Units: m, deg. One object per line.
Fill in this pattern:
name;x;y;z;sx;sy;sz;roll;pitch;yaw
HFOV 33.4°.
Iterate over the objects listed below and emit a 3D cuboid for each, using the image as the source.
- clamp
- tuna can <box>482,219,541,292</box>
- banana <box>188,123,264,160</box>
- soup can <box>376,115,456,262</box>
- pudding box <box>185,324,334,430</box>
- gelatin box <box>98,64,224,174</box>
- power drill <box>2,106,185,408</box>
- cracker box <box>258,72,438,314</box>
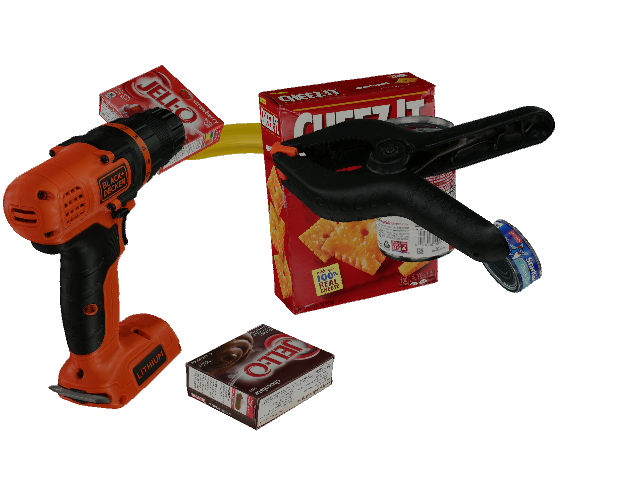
clamp;0.048;-0.034;0.630;0.172;0.039;0.120;-2;38;21
tuna can;0.222;0.019;1.271;0.033;0.086;0.086;-34;8;-13
banana;-0.082;-0.114;1.282;0.198;0.037;0.069;8;40;16
soup can;0.077;-0.042;0.862;0.068;0.102;0.068;-4;25;2
pudding box;-0.055;0.124;0.992;0.090;0.039;0.113;19;30;34
gelatin box;-0.143;-0.110;0.955;0.073;0.089;0.030;-33;-22;-35
power drill;-0.146;0.010;0.765;0.057;0.188;0.184;7;26;24
cracker box;0.032;-0.047;1.060;0.164;0.214;0.072;-11;22;-19
